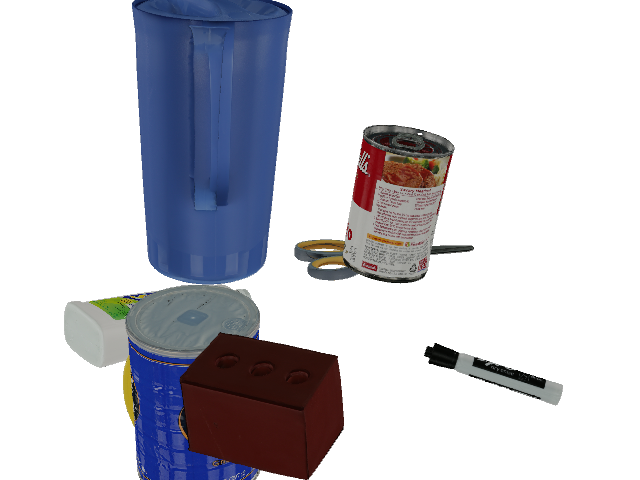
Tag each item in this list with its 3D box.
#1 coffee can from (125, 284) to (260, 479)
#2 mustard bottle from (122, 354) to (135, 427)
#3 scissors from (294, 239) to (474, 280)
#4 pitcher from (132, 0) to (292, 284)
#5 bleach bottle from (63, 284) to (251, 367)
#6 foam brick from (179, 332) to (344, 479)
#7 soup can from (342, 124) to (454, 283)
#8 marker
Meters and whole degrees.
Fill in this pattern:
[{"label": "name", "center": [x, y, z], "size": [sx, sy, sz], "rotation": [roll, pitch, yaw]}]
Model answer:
[{"label": "coffee can", "center": [-0.098, 0.120, 0.844], "size": [0.103, 0.140, 0.103], "rotation": [0, 26, 0]}, {"label": "mustard bottle", "center": [-0.123, 0.117, 1.092], "size": [0.058, 0.096, 0.191], "rotation": [10, 23, 26]}, {"label": "scissors", "center": [0.069, 0.021, 1.178], "size": [0.202, 0.016, 0.096], "rotation": [3, 24, 5]}, {"label": "pitcher", "center": [-0.096, -0.086, 0.920], "size": [0.145, 0.243, 0.148], "rotation": [20, 27, 36]}, {"label": "bleach bottle", "center": [-0.204, 0.099, 1.411], "size": [0.250, 0.068, 0.103], "rotation": [-13, 28, -40]}, {"label": "foam brick", "center": [-0.032, 0.093, 0.604], "size": [0.078, 0.051, 0.053], "rotation": [9, 29, 20]}, {"label": "soup can", "center": [0.057, -0.028, 0.795], "size": [0.068, 0.102, 0.068], "rotation": [8, 22, -3]}, {"label": "marker", "center": [0.149, 0.115, 0.924], "size": [0.121, 0.020, 0.020], "rotation": [18, 2, 6]}]
